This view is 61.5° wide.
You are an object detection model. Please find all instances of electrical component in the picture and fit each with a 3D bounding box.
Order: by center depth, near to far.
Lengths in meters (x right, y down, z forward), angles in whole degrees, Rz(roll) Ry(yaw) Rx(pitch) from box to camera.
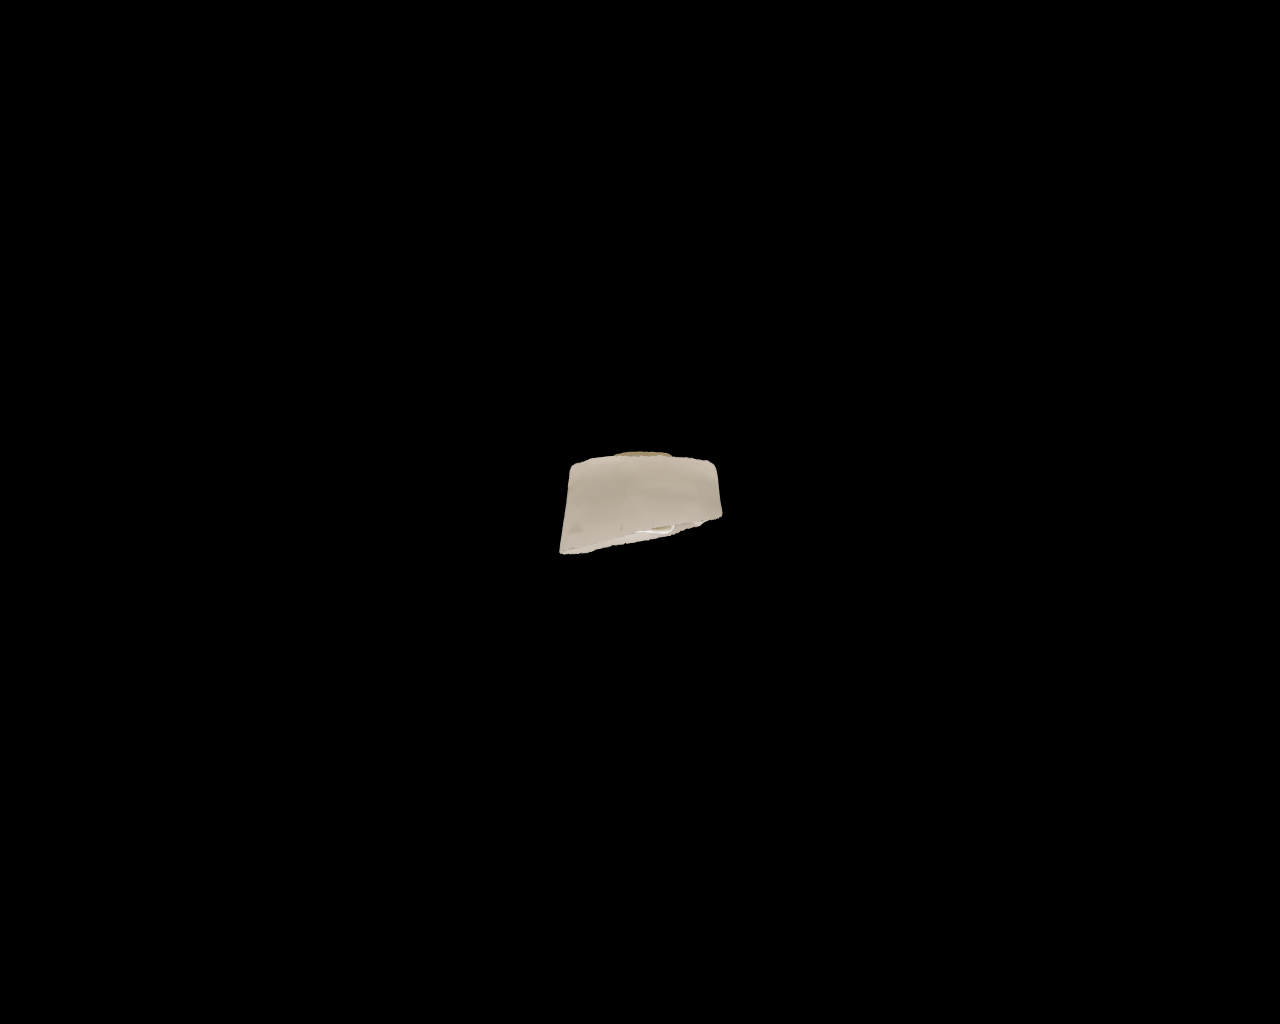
[{"bbox_3d":[0.001,-0.003,0.650,0.099,0.064,0.099,0,-8,0],"label":"electrical component"}]
